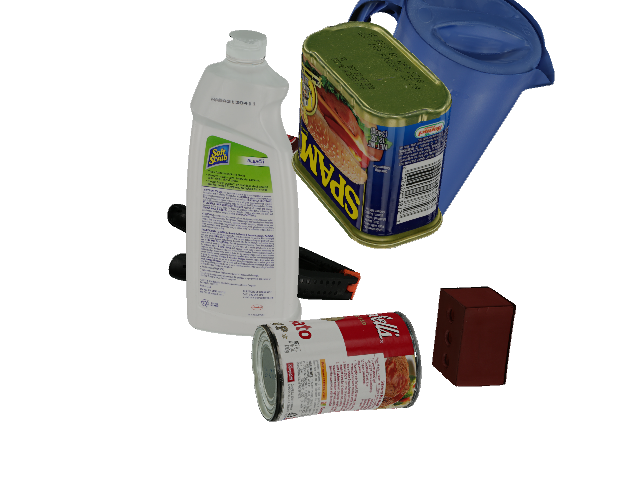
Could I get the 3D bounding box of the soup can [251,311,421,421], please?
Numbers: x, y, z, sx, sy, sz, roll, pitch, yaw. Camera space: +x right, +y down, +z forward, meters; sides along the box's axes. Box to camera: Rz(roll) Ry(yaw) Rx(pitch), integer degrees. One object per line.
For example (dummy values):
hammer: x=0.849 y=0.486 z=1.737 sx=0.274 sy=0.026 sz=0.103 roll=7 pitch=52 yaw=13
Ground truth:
soup can: x=0.009 y=0.087 z=0.736 sx=0.102 sy=0.068 sz=0.069 roll=-4 pitch=1 yaw=-18

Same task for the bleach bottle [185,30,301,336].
bleach bottle: x=-0.058 y=-0.045 z=0.874 sx=0.102 sy=0.251 sz=0.068 roll=4 pitch=25 yaw=-2

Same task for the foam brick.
foam brick: x=0.136 y=0.086 z=0.957 sx=0.051 sy=0.078 sz=0.053 roll=-2 pitch=18 yaw=-20

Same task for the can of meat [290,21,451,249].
can of meat: x=0.027 y=-0.060 z=0.586 sx=0.057 sy=0.084 sz=0.102 roll=-17 pitch=44 yaw=-22

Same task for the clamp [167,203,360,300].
clamp: x=-0.061 y=0.024 z=1.076 sx=0.210 sy=0.036 sz=0.164 roll=18 pitch=19 yaw=-7

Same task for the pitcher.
pitcher: x=0.094 y=-0.120 z=1.009 sx=0.144 sy=0.149 sz=0.243 roll=-11 pitch=-35 yaw=-29

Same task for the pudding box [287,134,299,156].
pudding box: x=-0.082 y=-0.100 z=1.299 sx=0.090 sy=0.039 sz=0.113 roll=19 pitch=36 yaw=23
